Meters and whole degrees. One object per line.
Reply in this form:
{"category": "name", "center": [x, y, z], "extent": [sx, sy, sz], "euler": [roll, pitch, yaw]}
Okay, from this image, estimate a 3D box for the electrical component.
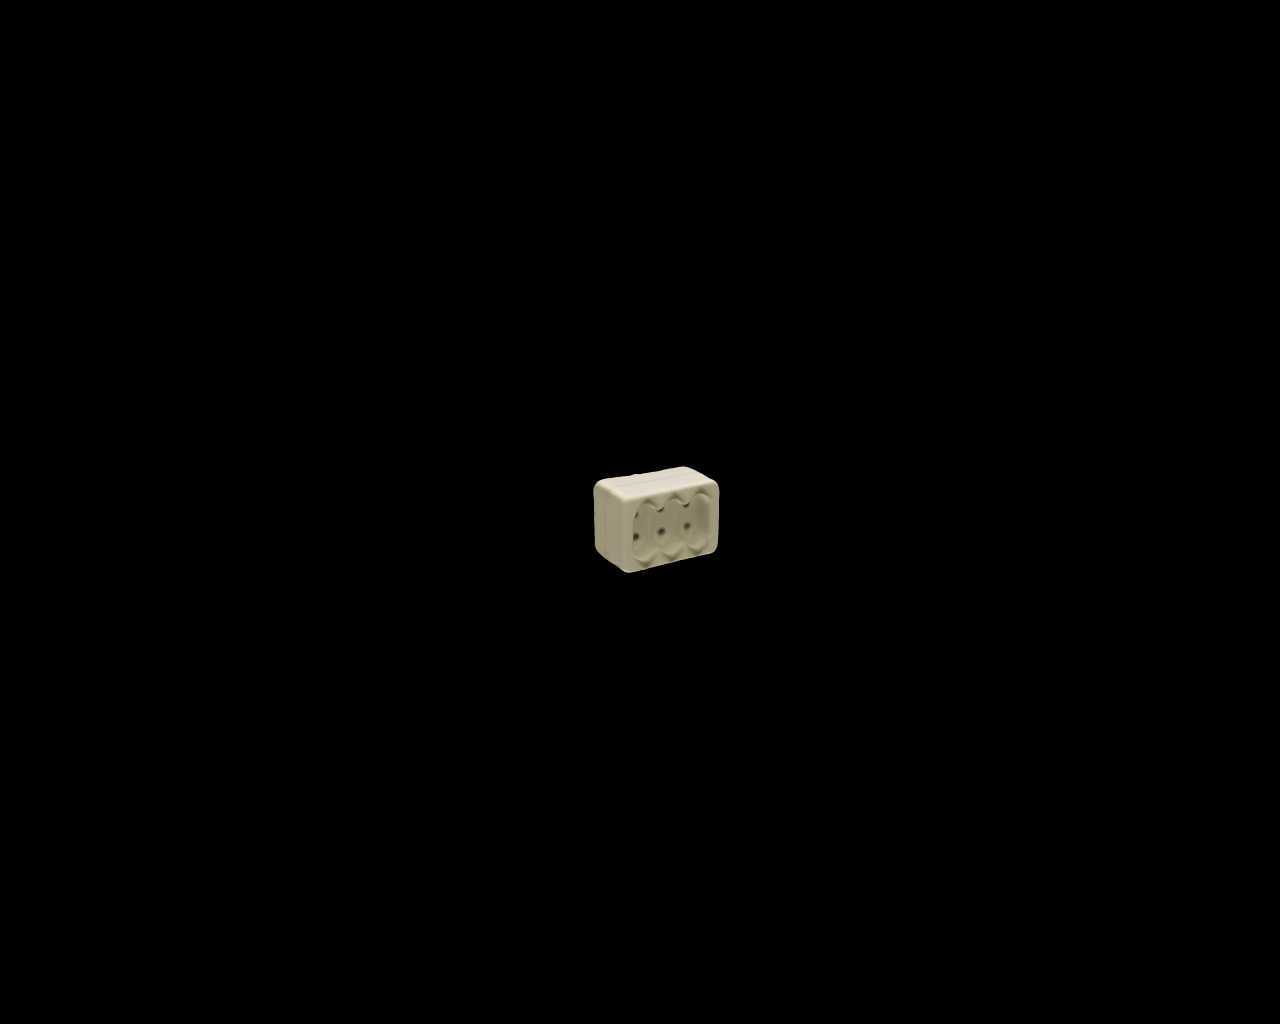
{"category": "electrical component", "center": [0.001, -0.003, 0.650], "extent": [0.066, 0.047, 0.077], "euler": [-11, 23, -27]}
